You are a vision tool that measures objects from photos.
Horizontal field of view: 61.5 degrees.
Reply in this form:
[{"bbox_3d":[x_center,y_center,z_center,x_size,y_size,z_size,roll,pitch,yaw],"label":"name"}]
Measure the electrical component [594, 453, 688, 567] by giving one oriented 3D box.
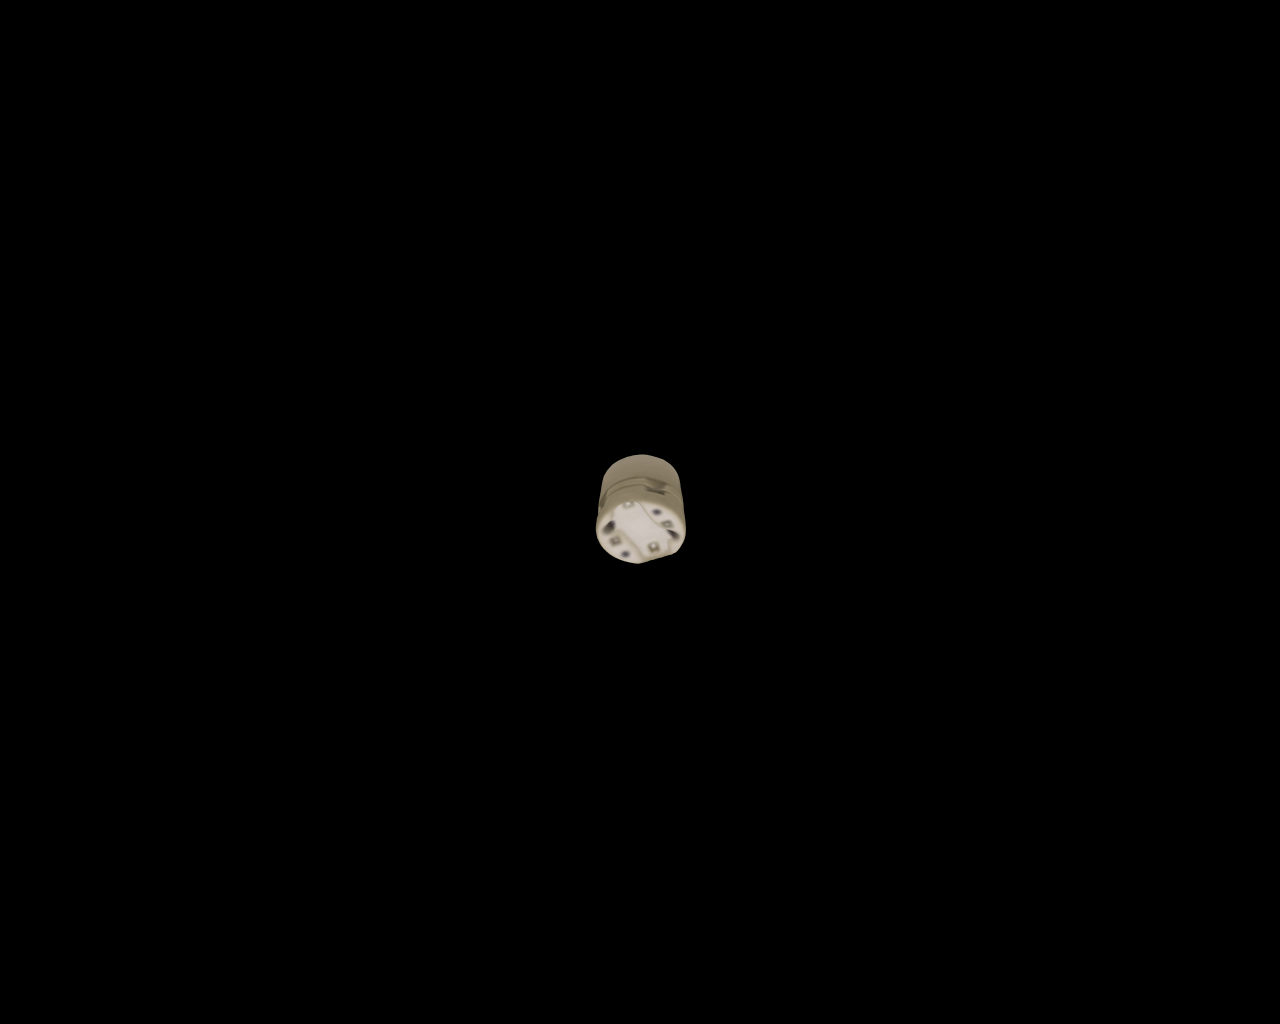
[{"bbox_3d":[0.001,-0.003,0.650,0.055,0.055,0.047,0,43,0],"label":"electrical component"}]
